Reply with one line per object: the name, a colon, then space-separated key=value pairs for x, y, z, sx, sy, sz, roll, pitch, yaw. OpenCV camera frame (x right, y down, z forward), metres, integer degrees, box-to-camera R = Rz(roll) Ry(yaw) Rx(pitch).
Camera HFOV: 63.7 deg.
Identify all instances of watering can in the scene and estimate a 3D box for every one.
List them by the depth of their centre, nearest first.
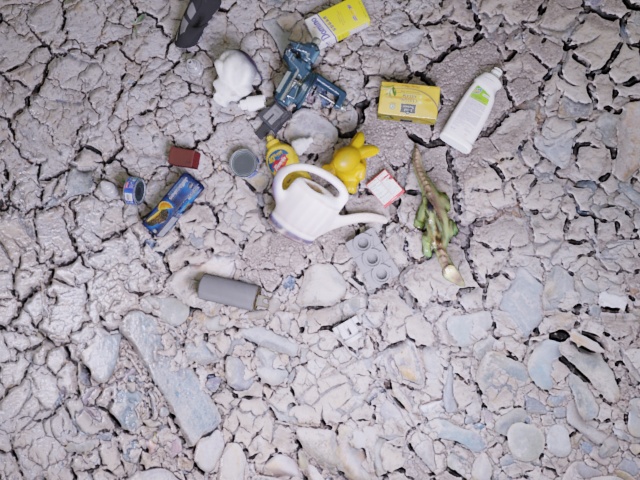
watering can: x=0.004 y=-0.073 z=1.445 sx=0.345 sy=0.106 sz=0.221 roll=31 pitch=112 yaw=-19

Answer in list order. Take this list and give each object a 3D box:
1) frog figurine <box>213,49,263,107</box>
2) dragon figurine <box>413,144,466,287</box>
frog figurine: x=-0.262 y=-0.477 z=1.518 sx=0.160 sy=0.123 sz=0.136 roll=-46 pitch=102 yaw=-10
dragon figurine: x=0.303 y=-0.073 z=1.366 sx=0.122 sy=0.243 sz=0.412 roll=-18 pitch=86 yaw=9
